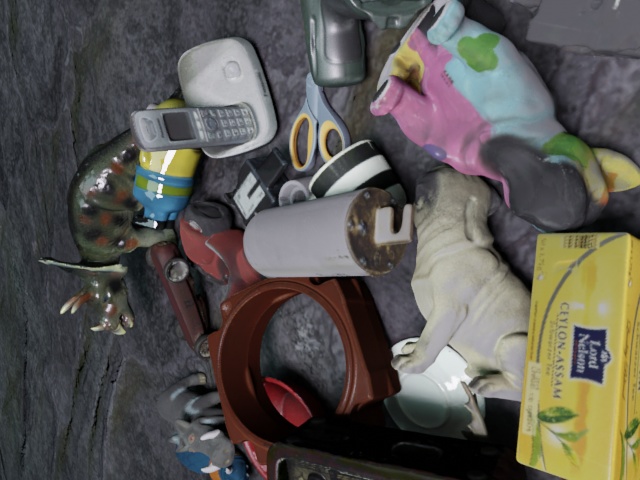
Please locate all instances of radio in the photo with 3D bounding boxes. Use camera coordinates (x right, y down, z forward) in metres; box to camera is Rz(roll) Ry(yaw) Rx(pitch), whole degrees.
[{"bbox_3d":[0.064,0.240,0.471,0.230,0.073,0.131,-2,96,30],"label":"radio"}]

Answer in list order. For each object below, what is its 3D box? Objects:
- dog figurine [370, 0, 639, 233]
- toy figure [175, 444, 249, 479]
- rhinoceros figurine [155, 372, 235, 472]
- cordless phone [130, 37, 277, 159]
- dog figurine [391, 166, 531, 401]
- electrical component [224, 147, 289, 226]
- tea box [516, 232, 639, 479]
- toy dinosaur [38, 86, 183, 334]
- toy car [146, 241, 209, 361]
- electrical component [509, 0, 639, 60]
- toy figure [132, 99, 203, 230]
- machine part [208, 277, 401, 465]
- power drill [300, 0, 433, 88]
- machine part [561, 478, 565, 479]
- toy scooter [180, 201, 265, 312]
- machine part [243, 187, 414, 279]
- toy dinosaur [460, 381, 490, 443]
[{"bbox_3d":[0.157,-0.098,0.451,0.219,0.191,0.108,36,125,-11],"label":"dog figurine"},{"bbox_3d":[-0.167,0.351,0.858,0.155,0.064,0.058,5,65,36],"label":"toy figure"},{"bbox_3d":[-0.184,0.274,0.821,0.191,0.112,0.073,21,111,45],"label":"rhinoceros figurine"},{"bbox_3d":[-0.151,-0.167,0.645,0.089,0.184,0.146,-20,87,47],"label":"cordless phone"},{"bbox_3d":[0.157,0.034,0.487,0.172,0.121,0.190,13,91,5],"label":"dog figurine"},{"bbox_3d":[-0.067,-0.069,0.683,0.075,0.048,0.119,53,128,19],"label":"electrical component"},{"bbox_3d":[0.205,0.085,0.398,0.068,0.098,0.169,-1,80,48],"label":"tea box"},{"bbox_3d":[-0.308,-0.057,0.803,0.131,0.192,0.404,31,120,30],"label":"toy dinosaur"},{"bbox_3d":[-0.203,0.092,0.811,0.089,0.053,0.201,18,131,50],"label":"toy car"},{"bbox_3d":[0.216,-0.196,0.400,0.134,0.058,0.114,25,113,35],"label":"electrical component"},{"bbox_3d":[-0.204,-0.102,0.733,0.089,0.082,0.180,10,101,-6],"label":"toy figure"},{"bbox_3d":[-0.026,0.141,0.622,0.201,0.087,0.201,-25,70,24],"label":"machine part"},{"bbox_3d":[0.023,-0.261,0.494,0.207,0.086,0.231,-150,53,-65],"label":"power drill"},{"bbox_3d":[0.284,0.196,0.428,0.180,0.056,0.179,10,106,41],"label":"machine part"},{"bbox_3d":[-0.131,0.036,0.747,0.184,0.075,0.135,32,125,29],"label":"toy scooter"},{"bbox_3d":[-0.001,-0.002,0.521,0.243,0.079,0.079,-5,96,51],"label":"machine part"},{"bbox_3d":[0.113,0.350,0.572,0.199,0.105,0.470,39,126,30],"label":"toy dinosaur"}]
